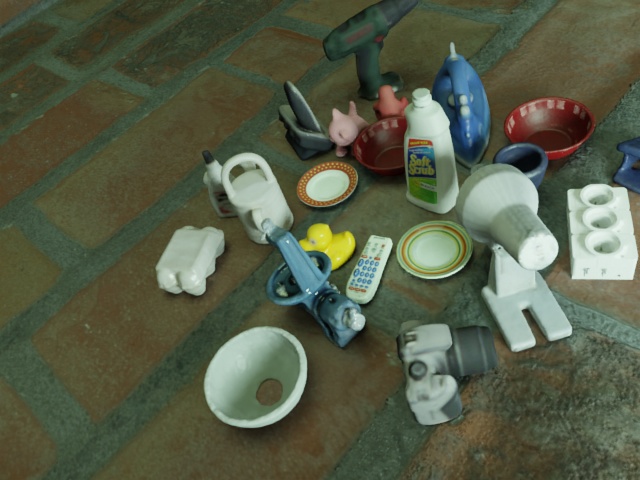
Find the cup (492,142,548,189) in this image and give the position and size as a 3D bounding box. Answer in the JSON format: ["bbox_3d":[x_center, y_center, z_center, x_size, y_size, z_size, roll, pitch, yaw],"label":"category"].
[{"bbox_3d":[0.349,-0.103,1.017,0.091,0.095,0.118,24,62,34],"label":"cup"}]

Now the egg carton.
[{"bbox_3d":[-0.252,0.037,1.121,0.107,0.069,0.150,2,51,21],"label":"egg carton"}]

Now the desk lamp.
[{"bbox_3d":[0.291,0.020,0.849,0.118,0.214,0.203,-19,47,2],"label":"desk lamp"}]

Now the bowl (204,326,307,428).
[{"bbox_3d":[-0.092,0.225,0.898,0.167,0.075,0.167,-10,48,11],"label":"bowl"}]

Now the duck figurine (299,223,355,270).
[{"bbox_3d":[0.010,0.004,1.048,0.104,0.086,0.077,-23,47,-1],"label":"duck figurine"}]

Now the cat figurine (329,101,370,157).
[{"bbox_3d":[0.058,-0.241,1.222,0.067,0.118,0.128,6,53,23],"label":"cat figurine"}]

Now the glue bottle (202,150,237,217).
[{"bbox_3d":[-0.201,-0.116,1.166,0.078,0.173,0.037,-10,48,11],"label":"glue bottle"}]

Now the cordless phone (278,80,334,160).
[{"bbox_3d":[-0.045,-0.285,1.250,0.094,0.185,0.147,-31,47,-8],"label":"cordless phone"}]

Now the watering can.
[{"bbox_3d":[-0.130,-0.095,1.108,0.101,0.194,0.172,-35,48,-12],"label":"watering can"}]

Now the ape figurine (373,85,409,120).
[{"bbox_3d":[0.152,-0.301,1.259,0.077,0.092,0.076,4,52,22],"label":"ape figurine"}]

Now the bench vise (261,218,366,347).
[{"bbox_3d":[-0.009,0.058,0.916,0.206,0.220,0.122,14,56,29],"label":"bench vise"}]

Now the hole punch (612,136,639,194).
[{"bbox_3d":[0.568,-0.139,0.975,0.101,0.091,0.108,-39,49,-15],"label":"hole punch"}]

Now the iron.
[{"bbox_3d":[0.287,-0.279,1.160,0.118,0.142,0.258,-9,48,11],"label":"iron"}]

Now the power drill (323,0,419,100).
[{"bbox_3d":[0.128,-0.435,1.305,0.229,0.209,0.075,-21,47,1],"label":"power drill"}]

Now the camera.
[{"bbox_3d":[0.185,0.175,0.828,0.136,0.101,0.143,-12,48,9],"label":"camera"}]
